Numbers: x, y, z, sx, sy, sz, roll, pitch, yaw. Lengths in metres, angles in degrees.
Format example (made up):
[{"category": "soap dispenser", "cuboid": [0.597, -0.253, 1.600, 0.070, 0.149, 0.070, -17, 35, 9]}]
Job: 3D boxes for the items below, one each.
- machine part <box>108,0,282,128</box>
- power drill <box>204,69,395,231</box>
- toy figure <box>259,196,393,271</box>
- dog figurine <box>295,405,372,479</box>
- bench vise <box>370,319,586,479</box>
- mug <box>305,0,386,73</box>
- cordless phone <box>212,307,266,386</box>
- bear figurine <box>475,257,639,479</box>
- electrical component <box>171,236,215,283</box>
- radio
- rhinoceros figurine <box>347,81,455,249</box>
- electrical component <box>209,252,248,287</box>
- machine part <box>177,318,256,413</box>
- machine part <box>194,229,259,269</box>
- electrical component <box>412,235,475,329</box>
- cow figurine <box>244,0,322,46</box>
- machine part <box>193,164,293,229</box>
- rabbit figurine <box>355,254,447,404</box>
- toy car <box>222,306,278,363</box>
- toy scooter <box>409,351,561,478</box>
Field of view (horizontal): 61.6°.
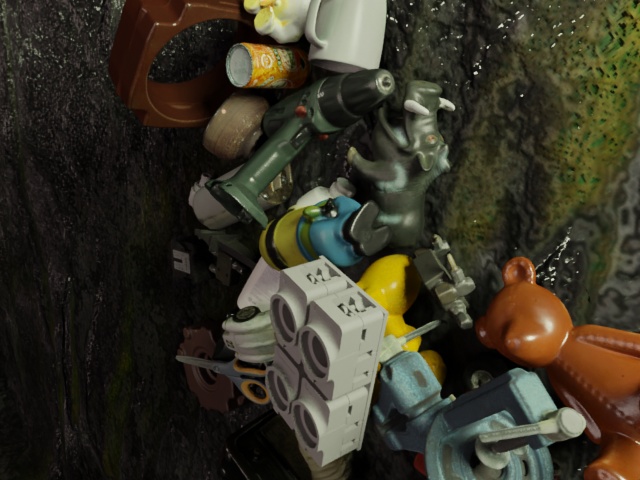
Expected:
[{"category": "machine part", "cuboid": [-0.170, -0.253, 0.734, 0.087, 0.201, 0.201, 56, 133, 22]}, {"category": "power drill", "cuboid": [-0.036, -0.113, 0.637, 0.207, 0.086, 0.232, -56, 27, -11]}, {"category": "toy figure", "cuboid": [-0.003, -0.005, 0.607, 0.180, 0.089, 0.082, -1, 103, 58]}, {"category": "dog figurine", "cuboid": [0.000, 0.260, 0.777, 0.172, 0.121, 0.190, -103, 11, -50]}, {"category": "bench vise", "cuboid": [0.134, 0.161, 0.475, 0.240, 0.129, 0.224, 115, 139, -58]}, {"category": "mug", "cuboid": [0.027, -0.251, 0.609, 0.081, 0.109, 0.107, 19, 100, 46]}, {"category": "cordless phone", "cuboid": [-0.070, 0.188, 0.846, 0.184, 0.089, 0.146, 37, 124, 20]}, {"category": "bear figurine", "cuboid": [0.222, 0.110, 0.482, 0.196, 0.132, 0.120, 37, 120, 26]}, {"category": "electrical component", "cuboid": [-0.246, 0.030, 0.995, 0.119, 0.048, 0.074, 16, 110, 41]}, {"category": "radio", "cuboid": [-0.046, 0.376, 0.816, 0.230, 0.131, 0.073, 41, 128, 31]}, {"category": "rhinoceros figurine", "cuboid": [0.092, -0.081, 0.603, 0.112, 0.073, 0.190, 25, 118, 41]}, {"category": "electrical component", "cuboid": [-0.159, 0.048, 0.928, 0.094, 0.021, 0.063, 28, 119, 37]}, {"category": "machine part", "cuboid": [-0.191, 0.229, 0.982, 0.180, 0.056, 0.179, 14, 110, 42]}, {"category": "machine part", "cuboid": [-0.133, 0.019, 0.864, 0.139, 0.084, 0.039, 32, 96, 27]}, {"category": "electrical component", "cuboid": [0.136, 0.040, 0.583, 0.045, 0.102, 0.078, -37, 110, 12]}, {"category": "cow figurine", "cuboid": [-0.007, -0.311, 0.645, 0.167, 0.098, 0.068, -43, 62, 22]}, {"category": "machine part", "cuboid": [-0.121, -0.071, 0.820, 0.243, 0.079, 0.079, -19, 87, 47]}, {"category": "rabbit figurine", "cuboid": [0.066, 0.099, 0.639, 0.122, 0.162, 0.173, 16, 94, 55]}, {"category": "toy car", "cuboid": [-0.037, 0.123, 0.735, 0.202, 0.056, 0.073, -11, 119, 10]}, {"category": "toy scooter", "cuboid": [0.180, 0.225, 0.590, 0.135, 0.075, 0.183, 47, 125, 29]}]
